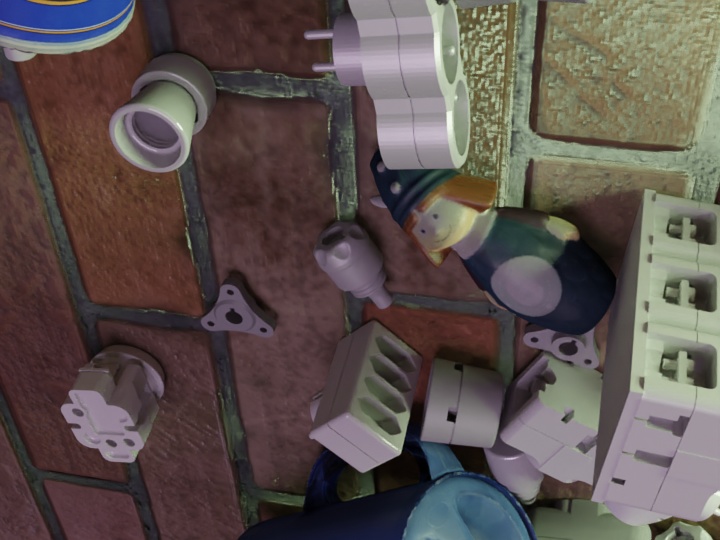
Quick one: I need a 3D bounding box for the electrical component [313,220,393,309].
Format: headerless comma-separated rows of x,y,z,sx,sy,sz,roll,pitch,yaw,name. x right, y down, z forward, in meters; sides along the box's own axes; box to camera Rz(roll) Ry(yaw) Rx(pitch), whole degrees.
0.000,0.000,0.655,0.035,0.035,0.061,-18,127,30,electrical component

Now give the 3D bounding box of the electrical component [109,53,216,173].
-0.107,-0.087,0.590,0.045,0.055,0.045,9,134,9,electrical component

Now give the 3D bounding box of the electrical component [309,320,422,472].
-0.007,0.089,0.707,0.047,0.083,0.076,39,131,-20,electrical component

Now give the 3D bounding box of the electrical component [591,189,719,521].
0.167,0.042,0.563,0.062,0.150,0.089,12,134,8,electrical component

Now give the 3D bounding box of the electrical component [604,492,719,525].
0.215,0.142,0.718,0.079,0.043,0.077,28,134,-10,electrical component

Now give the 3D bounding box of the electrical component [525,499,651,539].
0.163,0.208,0.785,0.095,0.059,0.053,2,133,15,electrical component

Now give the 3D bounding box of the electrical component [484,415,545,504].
0.110,0.134,0.745,0.040,0.040,0.078,-3,131,20,electrical component

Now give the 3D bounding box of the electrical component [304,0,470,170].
0.009,-0.110,0.535,0.074,0.052,0.138,1,132,17,electrical component

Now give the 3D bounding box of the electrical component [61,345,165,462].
-0.176,0.092,0.779,0.058,0.057,0.078,0,132,17,electrical component

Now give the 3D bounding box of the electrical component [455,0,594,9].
0.073,-0.141,0.496,0.065,0.044,0.044,-1,132,24,electrical component

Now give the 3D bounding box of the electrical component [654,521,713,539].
0.242,0.215,0.780,0.043,0.043,0.062,-15,127,28,electrical component

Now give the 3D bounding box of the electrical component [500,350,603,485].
0.141,0.100,0.696,0.089,0.050,0.055,27,133,-9,electrical component

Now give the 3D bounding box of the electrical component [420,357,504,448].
0.067,0.088,0.705,0.047,0.055,0.055,9,134,3,electrical component

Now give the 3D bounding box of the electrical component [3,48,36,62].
-0.186,-0.141,0.571,0.043,0.043,0.062,9,135,9,electrical component
